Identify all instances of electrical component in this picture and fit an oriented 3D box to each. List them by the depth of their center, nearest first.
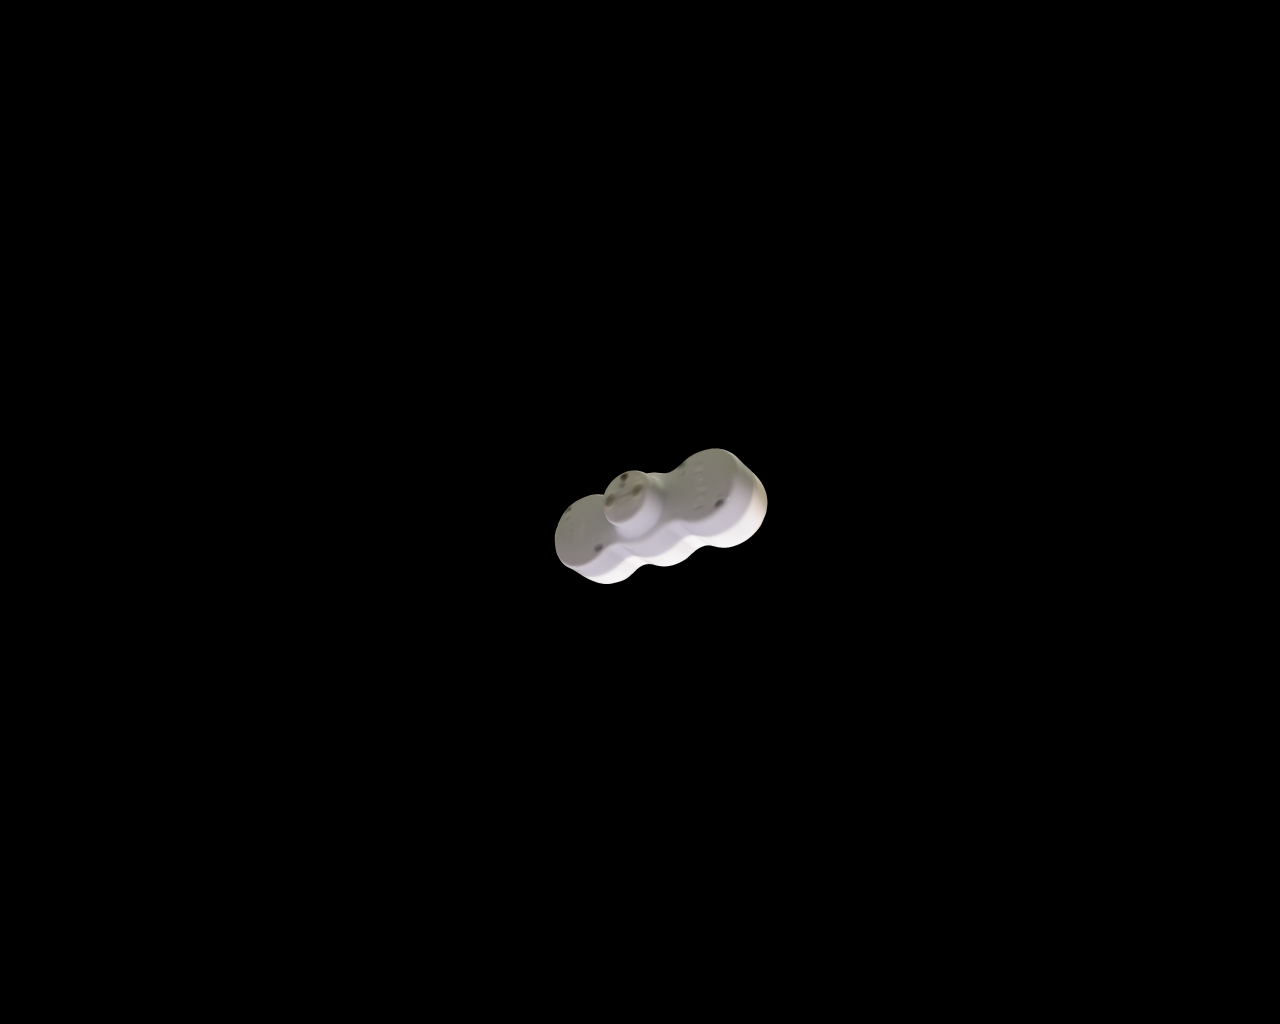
[{"bbox_3d":[0.001,-0.003,0.650,0.138,0.052,0.073,-19,-36,29],"label":"electrical component"}]
